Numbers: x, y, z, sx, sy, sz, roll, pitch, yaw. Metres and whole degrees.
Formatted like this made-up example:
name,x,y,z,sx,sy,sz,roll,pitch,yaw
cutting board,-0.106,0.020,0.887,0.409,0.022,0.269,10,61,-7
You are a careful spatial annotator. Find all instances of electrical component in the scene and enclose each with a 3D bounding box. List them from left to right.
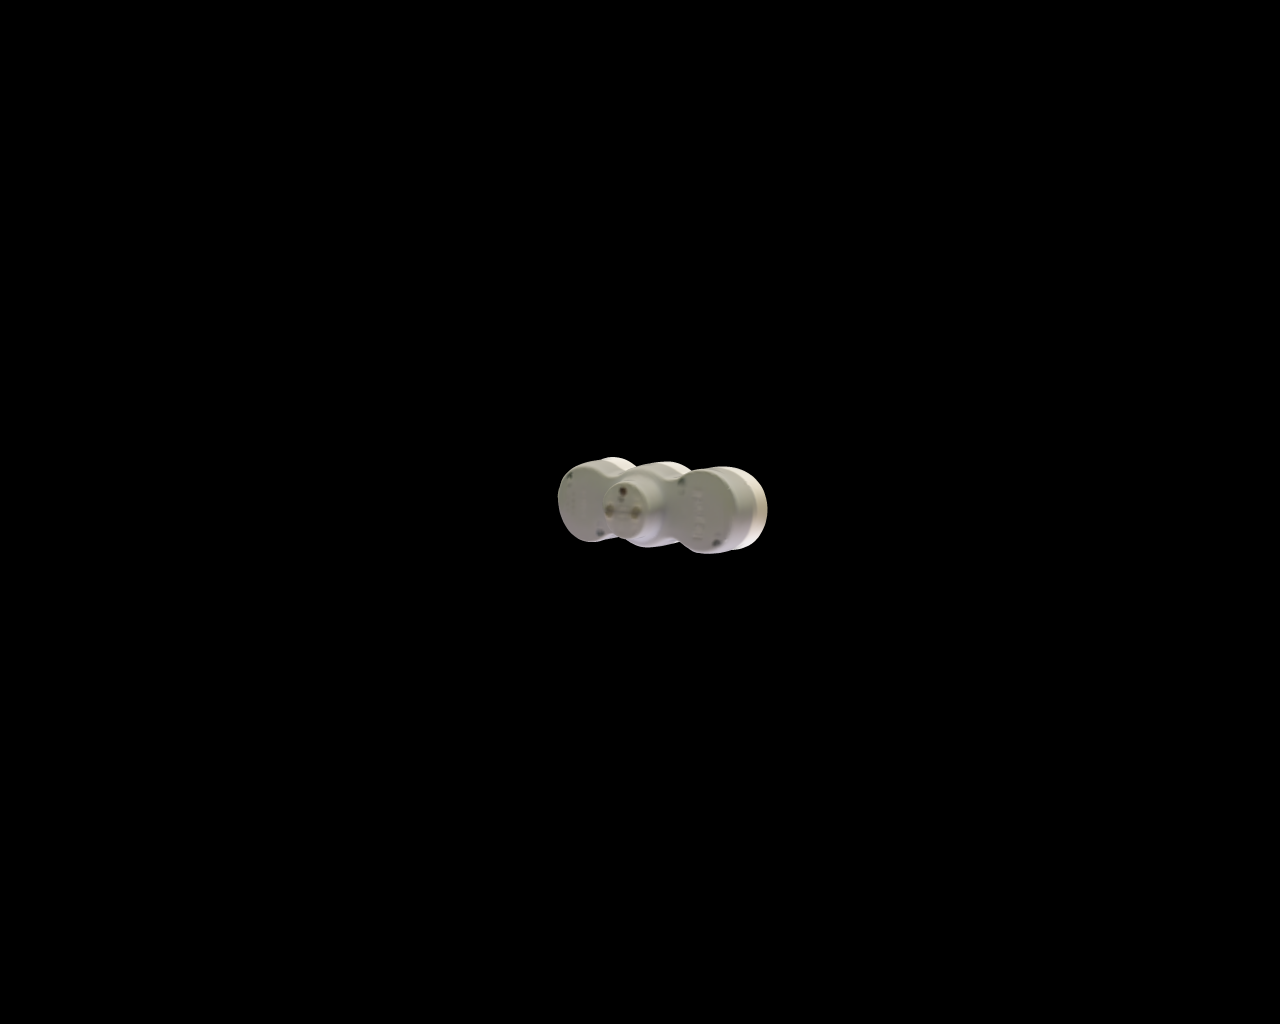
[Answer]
name,x,y,z,sx,sy,sz,roll,pitch,yaw
electrical component,0.001,-0.003,0.650,0.138,0.052,0.074,6,10,36
